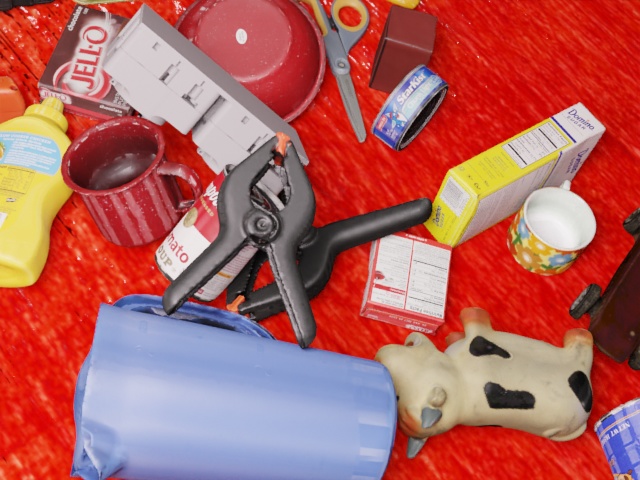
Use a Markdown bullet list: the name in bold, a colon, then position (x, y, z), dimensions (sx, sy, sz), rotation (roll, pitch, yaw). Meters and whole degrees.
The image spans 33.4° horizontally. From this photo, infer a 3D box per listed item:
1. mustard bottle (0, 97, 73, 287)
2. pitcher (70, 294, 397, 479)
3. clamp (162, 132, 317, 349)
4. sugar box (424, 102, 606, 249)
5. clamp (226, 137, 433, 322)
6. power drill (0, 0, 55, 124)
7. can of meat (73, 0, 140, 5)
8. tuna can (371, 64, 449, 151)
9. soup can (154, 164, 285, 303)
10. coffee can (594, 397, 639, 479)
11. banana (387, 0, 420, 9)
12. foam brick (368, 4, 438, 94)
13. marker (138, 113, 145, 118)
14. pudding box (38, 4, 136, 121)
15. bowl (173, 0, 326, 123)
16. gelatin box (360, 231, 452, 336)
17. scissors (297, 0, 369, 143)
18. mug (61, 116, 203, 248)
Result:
- **mustard bottle**: position (-0.266, -0.052, 0.942), dimensions (0.096, 0.058, 0.191), rotation (7, 56, 9)
- **pitcher**: position (-0.069, 0.125, 0.843), dimensions (0.242, 0.145, 0.149), rotation (10, 82, -11)
- **clamp**: position (-0.039, 0.001, 0.839), dimensions (0.120, 0.039, 0.171), rotation (25, 73, -9)
- **sugar box**: position (0.188, -0.062, 1.035), dimensions (0.176, 0.093, 0.048), rotation (-30, 69, -28)
- **clamp**: position (-0.006, 0.001, 0.968), dimensions (0.165, 0.036, 0.209), rotation (20, 57, 22)
- **power drill**: position (-0.329, -0.192, 1.020), dimensions (0.184, 0.057, 0.188), rotation (-8, 58, -14)
- **can of meat**: position (-0.209, -0.294, 1.093), dimensions (0.102, 0.084, 0.057), rotation (-9, 61, -19)
- **tuna can**: position (0.090, -0.130, 1.059), dimensions (0.034, 0.086, 0.086), rotation (39, 58, 9)
- **soup can**: position (-0.085, -0.005, 0.911), dimensions (0.068, 0.102, 0.068), rotation (38, 15, -12)
- **coffee can**: position (0.302, 0.205, 0.885), dimensions (0.102, 0.103, 0.140), rotation (-6, 60, -17)
- **banana**: position (0.048, -0.336, 1.208), dimensions (0.069, 0.037, 0.198), rotation (-13, 62, -19)
- **foam brick**: position (0.086, -0.194, 1.103), dimensions (0.051, 0.078, 0.053), rotation (14, 57, -3)
- **marker**: position (-0.172, -0.105, 1.022), dimensions (0.020, 0.020, 0.121), rotation (19, 56, -1)
- **pudding box**: position (-0.213, -0.170, 1.041), dimensions (0.090, 0.039, 0.113), rotation (16, 56, -2)
- **bowl**: position (-0.073, -0.188, 1.044), dimensions (0.162, 0.055, 0.162), rotation (0, 77, -1)
- **gelatin box**: position (0.080, 0.038, 0.984), dimensions (0.073, 0.030, 0.089), rotation (15, 56, -5)
- **scissors**: position (0.035, -0.192, 1.127), dimensions (0.096, 0.016, 0.202), rotation (-20, 65, -24)
- **mug**: position (-0.157, -0.048, 0.932), dimensions (0.117, 0.081, 0.093), rotation (1, 51, 16)
